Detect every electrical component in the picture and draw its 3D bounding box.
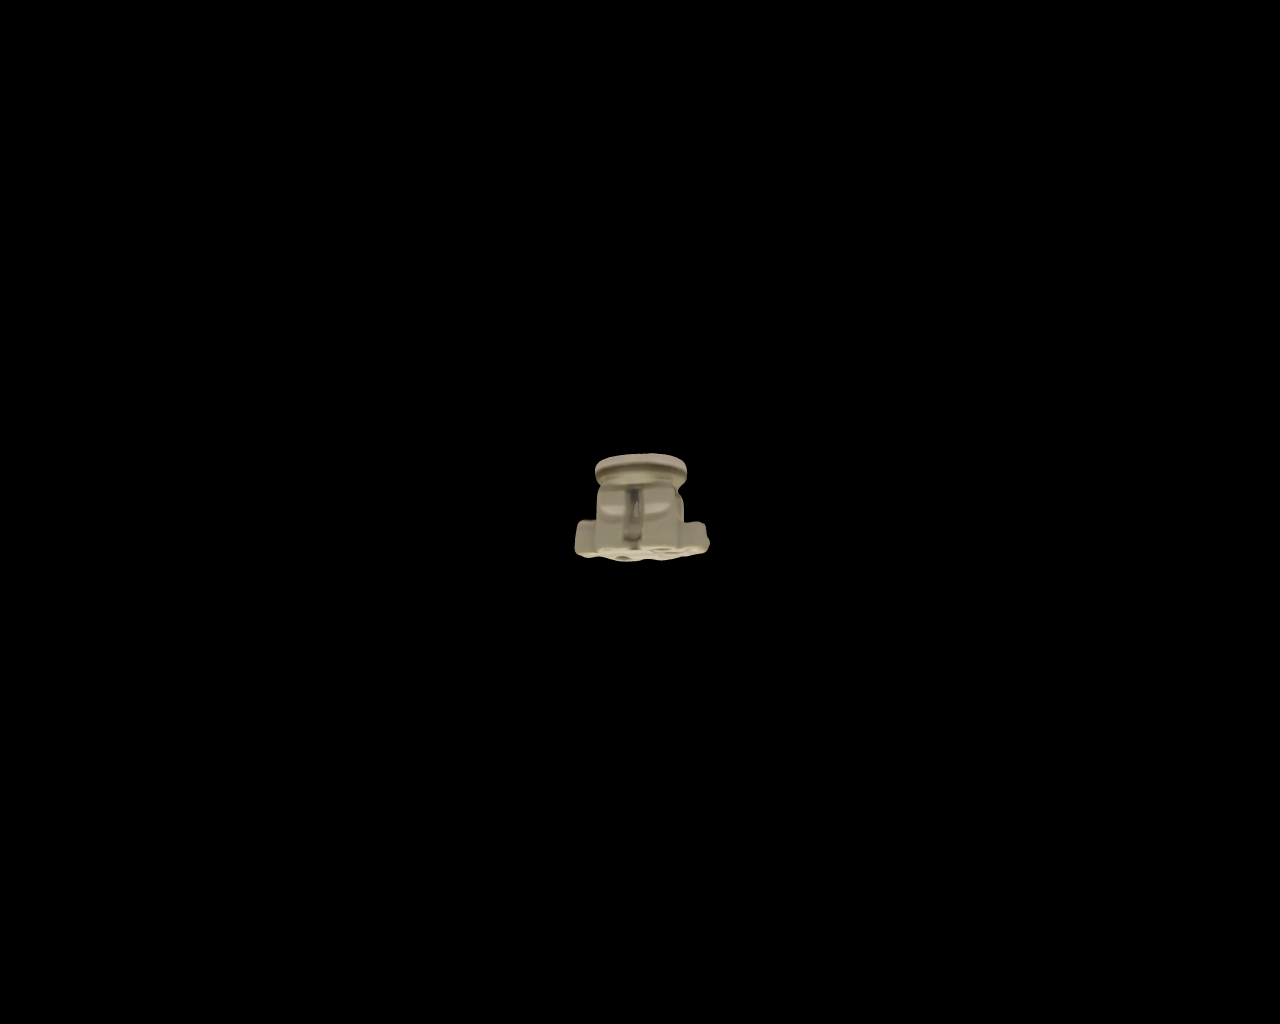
[{"bbox_3d":[0.001,-0.003,0.650,0.078,0.057,0.058,-2,-11,12],"label":"electrical component"}]
